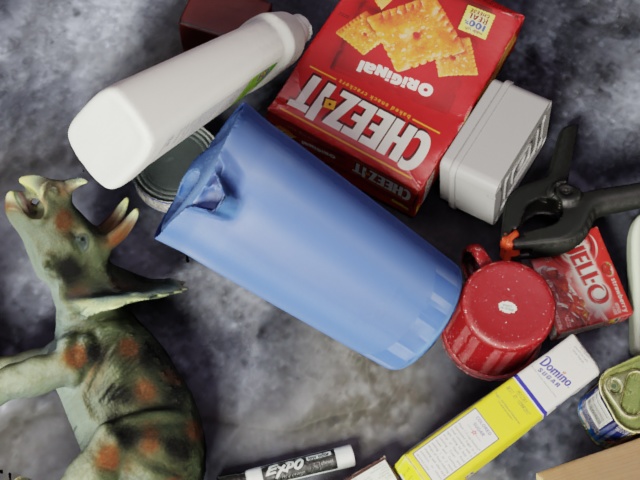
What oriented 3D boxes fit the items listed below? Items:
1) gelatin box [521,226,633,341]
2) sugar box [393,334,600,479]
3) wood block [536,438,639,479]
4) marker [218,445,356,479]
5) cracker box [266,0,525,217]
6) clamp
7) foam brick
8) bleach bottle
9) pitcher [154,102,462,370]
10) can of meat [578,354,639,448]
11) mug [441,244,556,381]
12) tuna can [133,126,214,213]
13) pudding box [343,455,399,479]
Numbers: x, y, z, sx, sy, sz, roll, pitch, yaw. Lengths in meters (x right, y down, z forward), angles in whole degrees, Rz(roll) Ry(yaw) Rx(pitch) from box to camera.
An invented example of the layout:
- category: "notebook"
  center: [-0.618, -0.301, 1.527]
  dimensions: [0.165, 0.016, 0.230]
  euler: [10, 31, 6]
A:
- category: "gelatin box"
  center: [0.231, 0.039, 0.967]
  dimensions: [0.073, 0.030, 0.089]
  euler: [-14, 70, -8]
- category: "sugar box"
  center: [0.145, 0.152, 0.885]
  dimensions: [0.176, 0.093, 0.048]
  euler: [-31, 74, -13]
- category: "wood block"
  center: [0.290, 0.212, 0.852]
  dimensions: [0.206, 0.090, 0.091]
  euler: [-17, 27, -9]
- category: "marker"
  center: [-0.030, 0.195, 0.899]
  dimensions: [0.121, 0.020, 0.020]
  euler: [-12, 69, -7]
- category: "cracker box"
  center: [0.072, -0.155, 1.013]
  dimensions: [0.164, 0.072, 0.213]
  euler: [29, 70, 10]
- category: "clamp"
  center: [0.220, -0.042, 0.979]
  dimensions: [0.171, 0.039, 0.120]
  euler: [-27, 47, -20]
- category: "foam brick"
  center: [-0.091, -0.206, 1.037]
  dimensions: [0.078, 0.053, 0.051]
  euler: [17, 69, 3]
- category: "bleach bottle"
  center: [-0.096, -0.137, 0.926]
  dimensions: [0.068, 0.103, 0.250]
  euler: [54, 48, -3]
- category: "pitcher"
  center: [-0.006, 0.001, 0.900]
  dimensions: [0.242, 0.145, 0.149]
  euler: [34, 52, -12]
- category: "can of meat"
  center: [0.276, 0.131, 0.903]
  dimensions: [0.102, 0.084, 0.057]
  euler: [-22, 71, -11]
- category: "mug"
  center: [0.152, 0.057, 0.928]
  dimensions: [0.093, 0.081, 0.117]
  euler: [-15, 70, -8]
- category: "tuna can"
  center: [-0.133, -0.067, 0.990]
  dimensions: [0.086, 0.034, 0.086]
  euler: [1, 69, -2]
- category: "pudding box"
  center: [0.043, 0.248, 0.872]
  dimensions: [0.090, 0.039, 0.113]
  euler: [-27, 74, -14]
